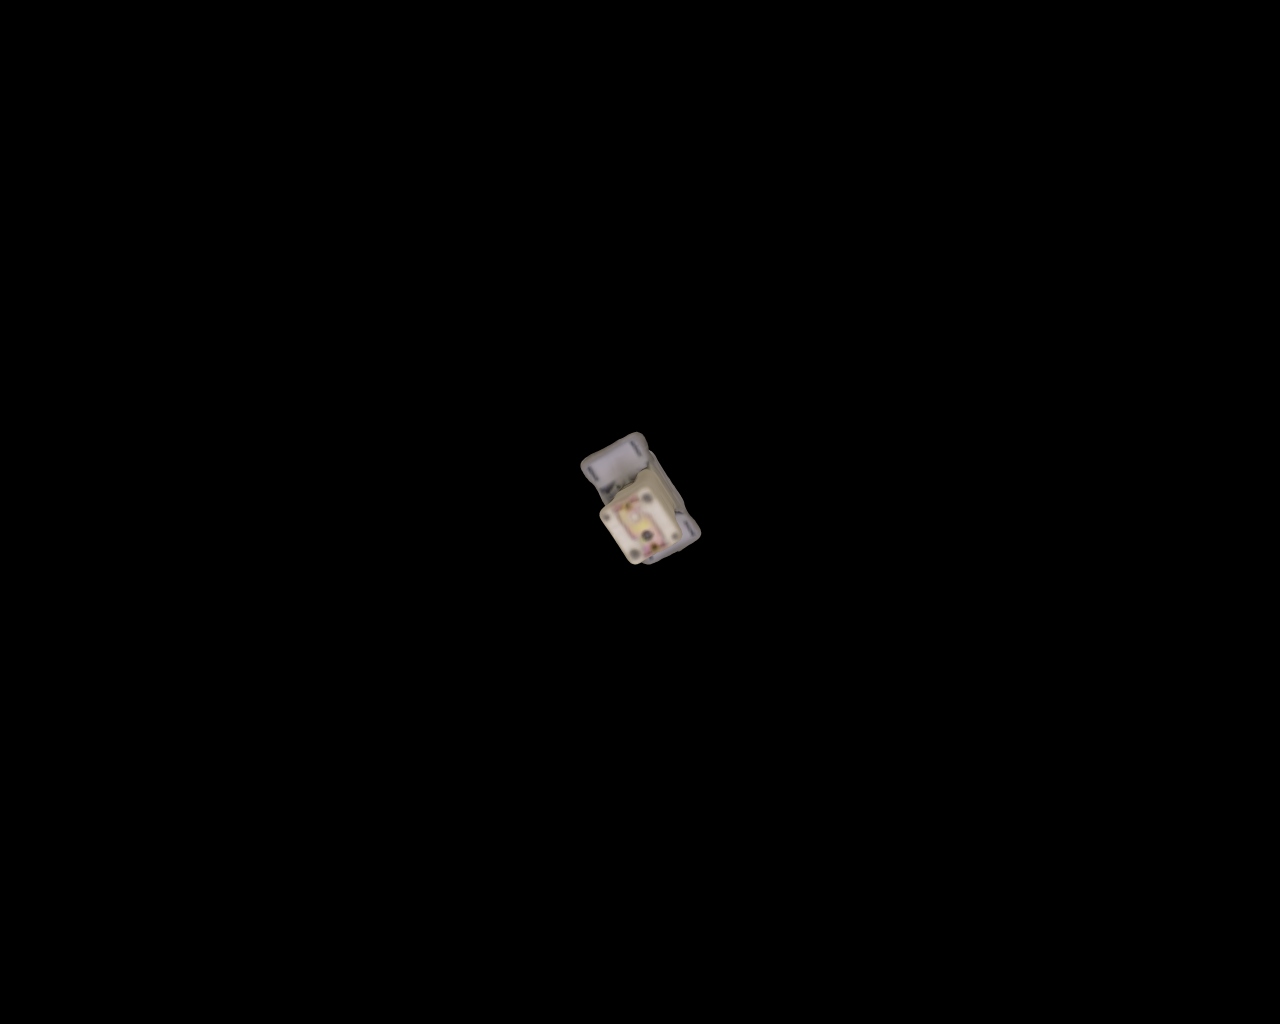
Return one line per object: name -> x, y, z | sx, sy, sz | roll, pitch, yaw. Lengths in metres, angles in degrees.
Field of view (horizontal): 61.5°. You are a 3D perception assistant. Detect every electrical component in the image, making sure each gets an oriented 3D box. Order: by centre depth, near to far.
electrical component -> 0.001, -0.003, 0.650 | 0.042, 0.081, 0.064 | -30, 20, 12
